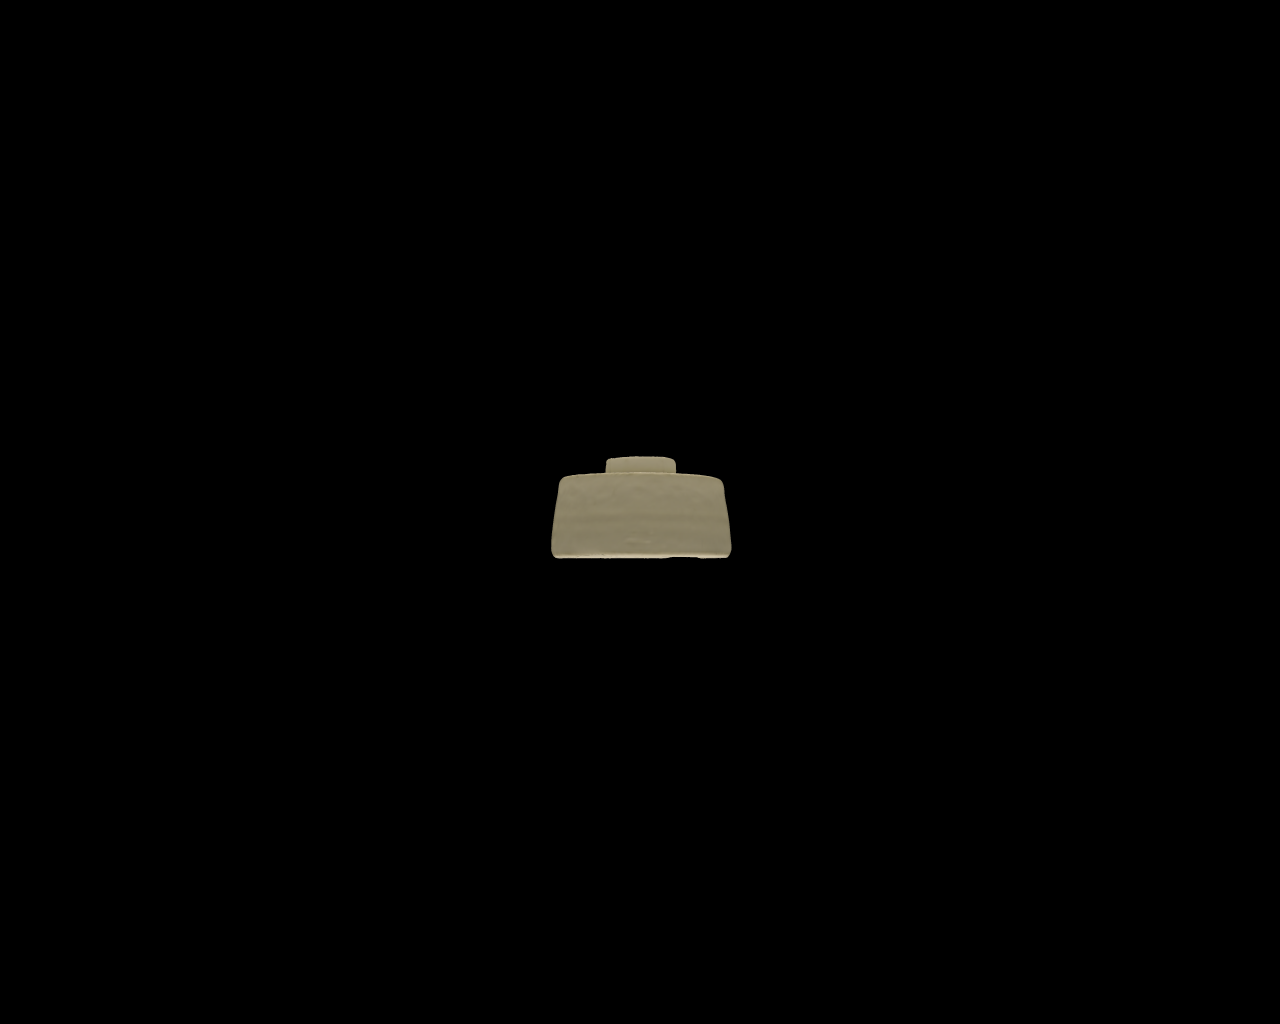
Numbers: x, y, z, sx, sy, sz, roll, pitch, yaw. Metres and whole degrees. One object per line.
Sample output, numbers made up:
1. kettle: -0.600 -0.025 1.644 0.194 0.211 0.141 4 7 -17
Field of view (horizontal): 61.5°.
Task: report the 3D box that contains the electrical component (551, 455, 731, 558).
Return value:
1. electrical component: 0.001 -0.003 0.650 0.108 0.060 0.108 0 -3 0
